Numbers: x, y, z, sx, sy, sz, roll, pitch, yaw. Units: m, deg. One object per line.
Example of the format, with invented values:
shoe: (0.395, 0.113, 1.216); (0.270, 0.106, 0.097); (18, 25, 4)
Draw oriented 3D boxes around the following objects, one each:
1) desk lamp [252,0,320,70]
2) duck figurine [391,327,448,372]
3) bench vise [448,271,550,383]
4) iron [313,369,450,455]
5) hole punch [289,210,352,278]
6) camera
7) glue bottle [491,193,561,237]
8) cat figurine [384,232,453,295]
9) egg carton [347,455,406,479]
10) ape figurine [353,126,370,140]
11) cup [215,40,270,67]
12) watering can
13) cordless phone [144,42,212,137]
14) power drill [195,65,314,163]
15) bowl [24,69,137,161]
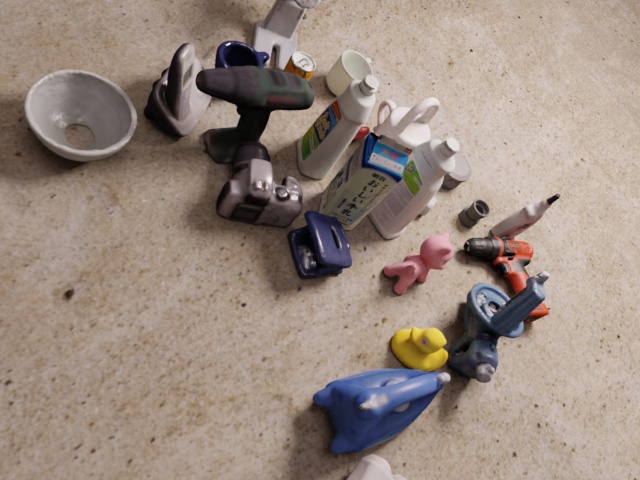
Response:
desk lamp: (-0.053, -0.491, 1.187); (0.118, 0.213, 0.203); (14, 58, -21)
duck figurine: (0.191, 0.188, 1.025); (0.105, 0.086, 0.077); (28, 54, -12)
bench vise: (0.336, 0.155, 1.036); (0.122, 0.219, 0.207); (14, 58, -20)
iron: (0.127, 0.250, 0.922); (0.259, 0.141, 0.118); (-11, 69, -32)
hole punch: (0.009, 0.004, 1.026); (0.101, 0.091, 0.108); (-6, 67, -30)
camera: (-0.103, -0.108, 1.021); (0.143, 0.100, 0.137); (9, 60, -23)
glue bottle: (0.453, -0.054, 1.242); (0.078, 0.173, 0.037); (-12, 70, -32)
cat figurine: (0.201, 0.038, 1.092); (0.128, 0.117, 0.067); (-26, 78, -36)
egg carton: (0.073, 0.403, 0.855); (0.107, 0.069, 0.150); (43, 53, -1)
ape figurine: (0.076, -0.259, 1.204); (0.076, 0.092, 0.078); (-6, 67, -30)
cup: (-0.158, -0.327, 1.116); (0.118, 0.094, 0.091); (-27, 79, -36)
watering can: (0.182, -0.217, 1.174); (0.173, 0.193, 0.101); (42, 53, -2)
cordless phone: (-0.230, -0.284, 0.998); (0.094, 0.184, 0.147); (27, 55, -12)
power drill: (-0.130, -0.223, 1.002); (0.230, 0.208, 0.075); (-14, 71, -33)
bowl: (-0.388, -0.189, 0.930); (0.168, 0.074, 0.167); (13, 59, -22)
